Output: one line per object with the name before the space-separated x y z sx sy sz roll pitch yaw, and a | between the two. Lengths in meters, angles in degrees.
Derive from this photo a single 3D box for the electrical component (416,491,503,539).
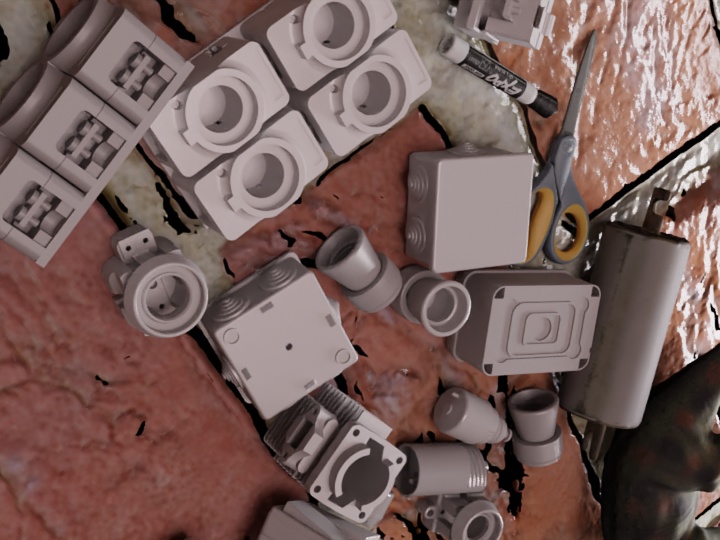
electrical component | 0.090 0.212 0.919 0.066 0.055 0.048 4 103 -30

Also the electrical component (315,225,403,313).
electrical component | 0.000 0.000 0.811 0.045 0.045 0.055 -49 122 -8

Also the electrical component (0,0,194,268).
electrical component | -0.183 -0.089 0.656 0.062 0.089 0.150 39 85 -32

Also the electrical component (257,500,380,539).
electrical component | -0.037 0.216 0.832 0.062 0.096 0.061 17 97 -61

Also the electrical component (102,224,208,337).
electrical component | -0.138 0.013 0.731 0.058 0.057 0.078 -27 116 -20

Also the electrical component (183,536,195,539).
electrical component | -0.132 0.233 0.803 0.047 0.055 0.055 -34 118 -20

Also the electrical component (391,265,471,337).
electrical component | 0.053 0.023 0.842 0.045 0.055 0.045 -9 109 -27

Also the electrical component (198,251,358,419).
electrical component | -0.060 0.049 0.789 0.100 0.048 0.099 -33 116 -12

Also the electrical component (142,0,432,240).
electrical component | -0.051 -0.119 0.738 0.186 0.060 0.105 -39 120 -13

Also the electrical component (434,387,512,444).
electrical component | 0.098 0.127 0.907 0.078 0.040 0.040 27 91 -33

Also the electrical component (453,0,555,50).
electrical component | 0.119 -0.228 0.790 0.079 0.063 0.121 -8 115 -70

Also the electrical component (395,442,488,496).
electrical component | 0.072 0.166 0.903 0.081 0.043 0.043 3 103 -30

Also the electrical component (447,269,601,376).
electrical component | 0.134 0.041 0.891 0.113 0.057 0.078 0 105 -29

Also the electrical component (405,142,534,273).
electrical component | 0.084 -0.049 0.841 0.100 0.048 0.099 -7 108 -27

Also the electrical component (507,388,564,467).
electrical component | 0.154 0.137 0.939 0.045 0.045 0.055 -20 114 -23

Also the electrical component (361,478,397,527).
electrical component | 0.009 0.172 0.870 0.043 0.043 0.062 30 88 -32
